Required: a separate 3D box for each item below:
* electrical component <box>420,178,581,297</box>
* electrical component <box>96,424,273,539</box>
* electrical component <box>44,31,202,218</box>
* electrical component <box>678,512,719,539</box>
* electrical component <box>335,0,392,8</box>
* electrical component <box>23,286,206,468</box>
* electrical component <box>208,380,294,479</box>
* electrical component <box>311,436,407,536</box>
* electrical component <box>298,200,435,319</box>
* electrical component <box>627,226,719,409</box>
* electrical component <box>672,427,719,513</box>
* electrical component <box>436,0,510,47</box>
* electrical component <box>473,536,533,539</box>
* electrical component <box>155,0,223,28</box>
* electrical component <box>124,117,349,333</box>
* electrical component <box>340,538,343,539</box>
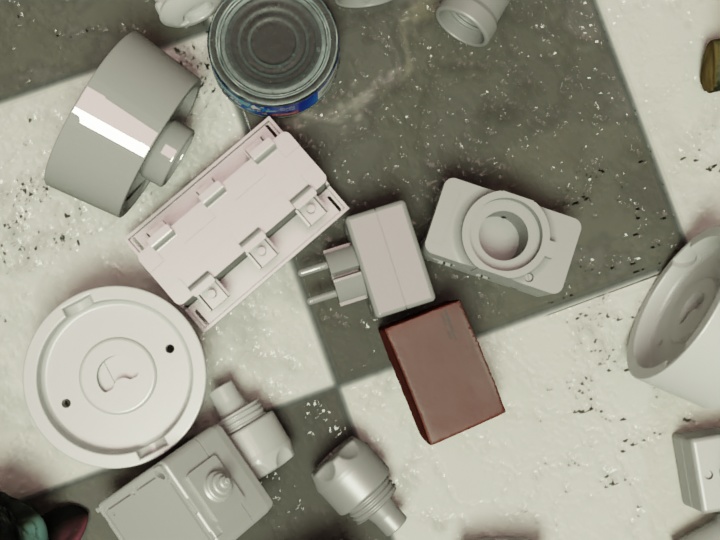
[{"bbox_3d":[0.088,-0.020,0.683,0.089,0.055,0.050,18,86,-1],"label":"electrical component"},{"bbox_3d":[-0.099,0.138,0.645,0.096,0.061,0.061,-37,87,39],"label":"electrical component"},{"bbox_3d":[-0.137,-0.083,0.655,0.060,0.108,0.108,31,86,-6],"label":"electrical component"},{"bbox_3d":[0.229,0.179,0.685,0.046,0.040,0.040,-28,88,2],"label":"electrical component"},{"bbox_3d":[-0.018,-0.212,0.697,0.079,0.044,0.077,-8,87,-3],"label":"electrical component"},{"bbox_3d":[-0.146,0.065,0.665,0.108,0.060,0.108,0,86,-2],"label":"electrical component"},{"bbox_3d":[-0.073,0.100,0.675,0.043,0.043,0.062,-30,87,-4],"label":"electrical component"},{"bbox_3d":[0.003,0.139,0.676,0.043,0.043,0.062,-42,90,-4],"label":"electrical component"},{"bbox_3d":[0.000,0.000,0.682,0.077,0.047,0.065,-17,87,-3],"label":"electrical component"},{"bbox_3d":[0.221,0.034,0.662,0.060,0.108,0.108,29,86,-6],"label":"electrical component"},{"bbox_3d":[0.242,0.124,0.670,0.066,0.076,0.047,-8,87,-3],"label":"electrical component"},{"bbox_3d":[0.078,-0.176,0.702,0.040,0.040,0.046,32,80,0],"label":"electrical component"},{"bbox_3d":[0.091,0.196,0.671,0.055,0.055,0.047,-1,90,-2],"label":"electrical component"},{"bbox_3d":[-0.118,-0.191,0.693,0.048,0.048,0.062,-28,81,-4],"label":"electrical component"},{"bbox_3d":[-0.078,-0.030,0.673,0.121,0.063,0.078,-41,89,-4],"label":"electrical component"},{"bbox_3d":[-0.015,0.235,0.658,0.079,0.063,0.121,-30,88,-4],"label":"electrical component"}]
